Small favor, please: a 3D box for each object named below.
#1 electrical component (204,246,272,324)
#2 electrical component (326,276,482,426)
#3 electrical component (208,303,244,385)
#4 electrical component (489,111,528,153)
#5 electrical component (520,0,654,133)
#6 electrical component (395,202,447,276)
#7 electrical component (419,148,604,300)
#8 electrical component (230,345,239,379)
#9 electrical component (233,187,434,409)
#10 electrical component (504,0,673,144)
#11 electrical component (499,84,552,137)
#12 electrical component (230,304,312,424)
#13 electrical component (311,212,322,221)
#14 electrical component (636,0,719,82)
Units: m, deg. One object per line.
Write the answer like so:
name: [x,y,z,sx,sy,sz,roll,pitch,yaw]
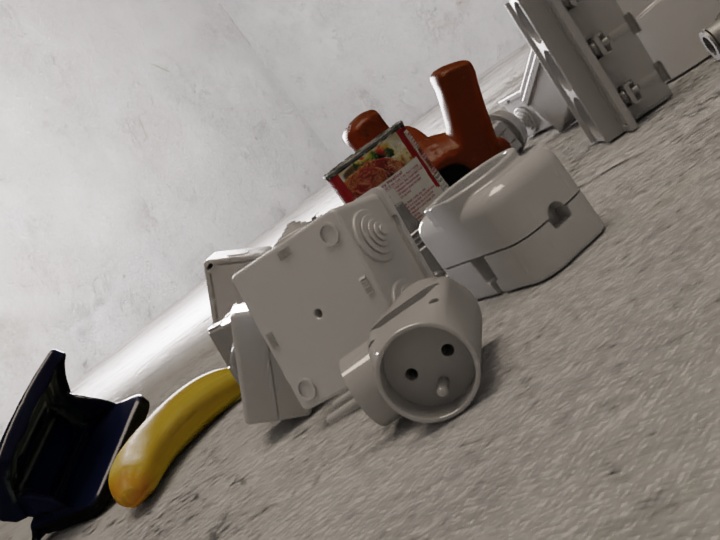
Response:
electrical component: [-0.110,0.028,1.047,0.062,0.096,0.061,-6,10,5]
electrical component: [0.018,0.043,0.479,0.079,0.043,0.077,-36,7,14]
electrical component: [-0.050,0.042,0.786,0.096,0.061,0.061,-26,9,19]
electrical component: [0.128,-0.119,1.022,0.055,0.048,0.066,-48,11,-26]
electrical component: [0.203,-0.193,0.946,0.109,0.056,0.108,-39,-18,-17]
electrical component: [0.038,-0.014,0.687,0.048,0.062,0.048,-36,7,5]
electrical component: [0.077,-0.026,0.583,0.054,0.059,0.095,-40,7,-24]
electrical component: [-0.035,0.044,0.700,0.095,0.053,0.059,-37,7,-1]
electrical component: [-0.010,0.017,0.571,0.100,0.099,0.048,-32,-4,35]
electrical component: [0.167,-0.159,0.775,0.063,0.121,0.078,-34,7,2]
electrical component: [0.198,-0.180,1.059,0.100,0.048,0.100,-39,7,-18]
electrical component: [-0.034,0.050,0.641,0.077,0.065,0.047,-8,5,-4]
electrical component: [-0.054,-0.012,1.132,0.079,0.063,0.121,-34,7,22]
electrical component: [0.254,-0.186,0.860,0.099,0.064,0.099,-37,-7,-6]
